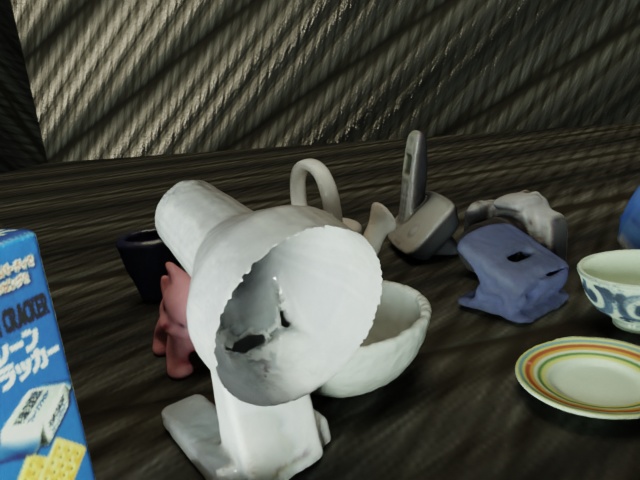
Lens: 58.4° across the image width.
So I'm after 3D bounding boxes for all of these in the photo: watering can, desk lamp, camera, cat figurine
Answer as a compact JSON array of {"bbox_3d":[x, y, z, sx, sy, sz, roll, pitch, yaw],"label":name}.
[{"bbox_3d":[0.005,0.002,0.655,0.100,0.194,0.173,9,21,41],"label":"watering can"},{"bbox_3d":[-0.054,0.067,0.406,0.118,0.214,0.202,-16,19,-33],"label":"desk lamp"},{"bbox_3d":[0.246,-0.012,0.793,0.137,0.101,0.142,-15,18,-30],"label":"camera"},{"bbox_3d":[-0.140,0.073,0.595,0.067,0.118,0.127,-15,18,-29],"label":"cat figurine"}]

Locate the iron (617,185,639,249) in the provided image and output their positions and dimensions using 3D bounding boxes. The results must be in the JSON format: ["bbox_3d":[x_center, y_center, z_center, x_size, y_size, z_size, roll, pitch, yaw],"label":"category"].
[{"bbox_3d":[0.449,-0.028,0.700,0.118,0.141,0.258,-2,16,14],"label":"iron"}]

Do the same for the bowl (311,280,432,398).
[{"bbox_3d":[0.021,0.097,0.532,0.167,0.075,0.167,-5,16,2],"label":"bowl"}]

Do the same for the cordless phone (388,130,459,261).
[{"bbox_3d":[0.155,-0.071,0.878,0.094,0.185,0.147,-9,16,-10],"label":"cordless phone"}]

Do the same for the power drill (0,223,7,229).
[{"bbox_3d":[-0.300,0.079,0.464,0.228,0.208,0.076,4,18,31],"label":"power drill"}]

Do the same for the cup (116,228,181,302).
[{"bbox_3d":[-0.216,0.036,0.797,0.117,0.095,0.092,-2,16,13],"label":"cup"}]

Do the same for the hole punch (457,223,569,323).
[{"bbox_3d":[0.224,0.033,0.657,0.109,0.091,0.100,-17,19,-35],"label":"hole punch"}]
